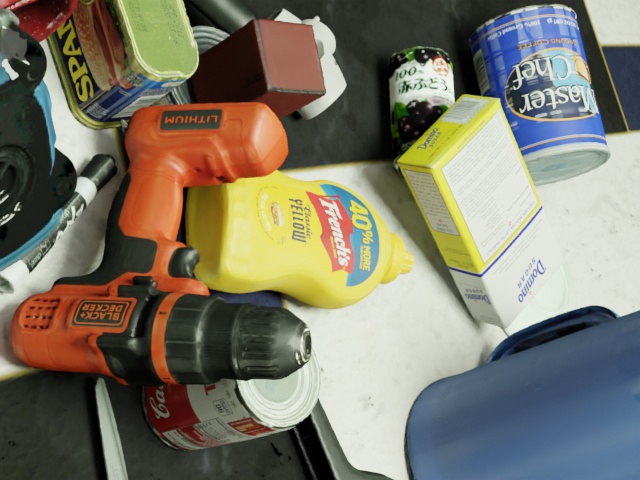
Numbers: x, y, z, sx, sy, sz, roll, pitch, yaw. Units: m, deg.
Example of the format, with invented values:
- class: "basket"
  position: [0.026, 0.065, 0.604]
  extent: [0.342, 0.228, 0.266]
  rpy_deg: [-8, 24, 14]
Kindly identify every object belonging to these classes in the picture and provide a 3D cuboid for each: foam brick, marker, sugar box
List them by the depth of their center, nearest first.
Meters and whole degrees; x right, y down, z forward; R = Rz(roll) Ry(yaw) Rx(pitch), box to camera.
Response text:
- class: "marker"
  position: [-0.164, -0.014, 0.671]
  extent: [0.020, 0.020, 0.121]
  rpy_deg: [47, 49, -18]
- class: "foam brick"
  position: [-0.043, -0.110, 0.726]
  extent: [0.051, 0.078, 0.053]
  rpy_deg: [-4, 79, -43]
- class: "sugar box"
  position: [0.135, -0.022, 0.877]
  extent: [0.093, 0.048, 0.176]
  rpy_deg: [-44, 127, -24]

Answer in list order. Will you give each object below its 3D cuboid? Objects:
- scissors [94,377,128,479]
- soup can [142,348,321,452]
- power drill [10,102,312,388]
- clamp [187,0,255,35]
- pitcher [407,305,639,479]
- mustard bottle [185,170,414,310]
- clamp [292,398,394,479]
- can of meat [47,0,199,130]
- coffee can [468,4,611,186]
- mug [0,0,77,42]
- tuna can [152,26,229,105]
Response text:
- class: "scissors"
  position: [-0.126, 0.190, 0.627]
  extent: [0.096, 0.016, 0.202]
  rpy_deg: [-24, 90, -44]
- class: "soup can"
  position: [-0.056, 0.092, 0.667]
  extent: [0.068, 0.102, 0.068]
  rpy_deg: [16, 64, -37]
- class: "power drill"
  position: [-0.077, 0.001, 0.641]
  extent: [0.057, 0.185, 0.187]
  rpy_deg: [69, 30, -48]
- class: "clamp"
  position: [-0.113, -0.208, 0.773]
  extent: [0.171, 0.039, 0.120]
  rpy_deg: [7, 51, -37]
- class: "pitcher"
  position: [0.189, 0.122, 0.778]
  extent: [0.144, 0.243, 0.149]
  rpy_deg: [-9, 73, -42]
- class: "mustard bottle"
  position: [-0.005, 0.001, 0.780]
  extent: [0.191, 0.058, 0.096]
  rpy_deg: [14, 60, -38]
- class: "clamp"
  position: [0.013, 0.181, 0.740]
  extent: [0.209, 0.036, 0.164]
  rpy_deg: [33, 55, -24]
- class: "can of meat"
  position: [-0.131, -0.135, 0.702]
  extent: [0.057, 0.084, 0.102]
  rpy_deg: [-15, 84, -44]
- class: "coffee can"
  position: [0.201, -0.131, 0.984]
  extent: [0.102, 0.103, 0.140]
  rpy_deg: [2, 72, -41]
- class: "mug"
  position: [-0.204, -0.158, 0.652]
  extent: [0.081, 0.093, 0.117]
  rpy_deg: [58, 16, -1]
- class: "tuna can"
  position: [-0.083, -0.108, 0.769]
  extent: [0.086, 0.034, 0.086]
  rpy_deg: [17, 63, -37]
